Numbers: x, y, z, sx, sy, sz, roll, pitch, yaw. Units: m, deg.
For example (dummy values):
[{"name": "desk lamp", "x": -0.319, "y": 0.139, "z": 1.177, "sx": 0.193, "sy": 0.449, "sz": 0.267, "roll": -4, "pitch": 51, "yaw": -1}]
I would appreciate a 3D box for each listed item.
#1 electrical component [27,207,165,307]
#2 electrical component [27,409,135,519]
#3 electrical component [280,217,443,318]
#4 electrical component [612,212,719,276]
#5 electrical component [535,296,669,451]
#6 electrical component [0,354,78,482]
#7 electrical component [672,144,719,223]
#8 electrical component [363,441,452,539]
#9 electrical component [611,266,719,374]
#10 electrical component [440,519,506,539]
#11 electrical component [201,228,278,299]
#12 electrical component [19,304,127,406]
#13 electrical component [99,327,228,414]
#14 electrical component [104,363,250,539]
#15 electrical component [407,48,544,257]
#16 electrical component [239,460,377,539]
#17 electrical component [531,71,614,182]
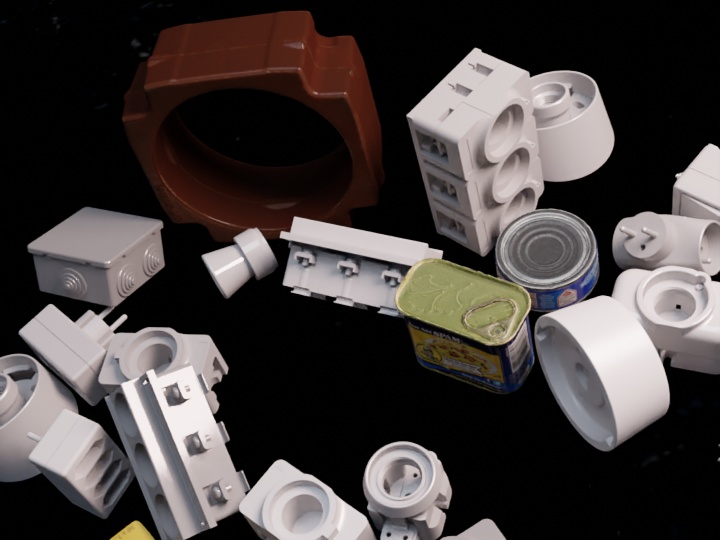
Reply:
[{"name": "electrical component", "x": -0.235, "y": -0.012, "z": 0.972, "sx": 0.100, "sy": 0.048, "sz": 0.099, "roll": 10, "pitch": 31, "yaw": 21}, {"name": "electrical component", "x": -0.231, "y": 0.147, "z": 0.850, "sx": 0.076, "sy": 0.083, "sz": 0.047, "roll": 18, "pitch": 61, "yaw": 26}, {"name": "electrical component", "x": 0.000, "y": 0.000, "z": 0.906, "sx": 0.121, "sy": 0.079, "sz": 0.063, "roll": 12, "pitch": 88, "yaw": 22}, {"name": "electrical component", "x": 0.234, "y": -0.023, "z": 0.846, "sx": 0.077, "sy": 0.079, "sz": 0.043, "roll": 5, "pitch": 81, "yaw": 45}, {"name": "electrical component", "x": 0.182, "y": 0.071, "z": 0.788, "sx": 0.060, "sy": 0.108, "sz": 0.108, "roll": -24, "pitch": 52, "yaw": -12}, {"name": "electrical component", "x": -0.296, "y": 0.123, "z": 0.912, "sx": 0.099, "sy": 0.064, "sz": 0.099, "roll": -16, "pitch": 41, "yaw": 14}, {"name": "electrical component", "x": 0.295, "y": -0.051, "z": 0.874, "sx": 0.096, "sy": 0.061, "sz": 0.061, "roll": 31, "pitch": 67, "yaw": 31}, {"name": "electrical component", "x": 0.034, "y": 0.162, "z": 0.787, "sx": 0.058, "sy": 0.057, "sz": 0.078, "roll": 7, "pitch": 56, "yaw": 19}, {"name": "electrical component", "x": 0.241, "y": 0.036, "z": 0.824, "sx": 0.095, "sy": 0.059, "sz": 0.053, "roll": 10, "pitch": 58, "yaw": 21}, {"name": "electrical component", "x": 0.067, "y": 0.219, "z": 0.737, "sx": 0.089, "sy": 0.055, "sz": 0.050, "roll": -30, "pitch": 53, "yaw": -9}, {"name": "electrical component", "x": -0.106, "y": -0.007, "z": 0.955, "sx": 0.055, "sy": 0.045, "sz": 0.045, "roll": -30, "pitch": 53, "yaw": -9}, {"name": "electrical component", "x": -0.237, "y": 0.061, "z": 0.938, "sx": 0.083, "sy": 0.047, "sz": 0.075, "roll": 33, "pitch": 68, "yaw": 32}, {"name": "electrical component", "x": -0.164, "y": 0.084, "z": 0.896, "sx": 0.089, "sy": 0.055, "sz": 0.050, "roll": 0, "pitch": 55, "yaw": 15}, {"name": "electrical component", "x": -0.137, "y": 0.137, "z": 0.815, "sx": 0.063, "sy": 0.079, "sz": 0.121, "roll": -19, "pitch": 81, "yaw": -34}, {"name": "electrical component", "x": 0.103, "y": -0.093, "z": 0.898, "sx": 0.062, "sy": 0.150, "sz": 0.089, "roll": 31, "pitch": 67, "yaw": 32}, {"name": "electrical component", "x": -0.038, "y": 0.186, "z": 0.788, "sx": 0.089, "sy": 0.055, "sz": 0.050, "roll": 28, "pitch": 66, "yaw": 30}, {"name": "electrical component", "x": 0.177, "y": -0.133, "z": 0.979, "sx": 0.099, "sy": 0.064, "sz": 0.099, "roll": -14, "pitch": 39, "yaw": 12}]
